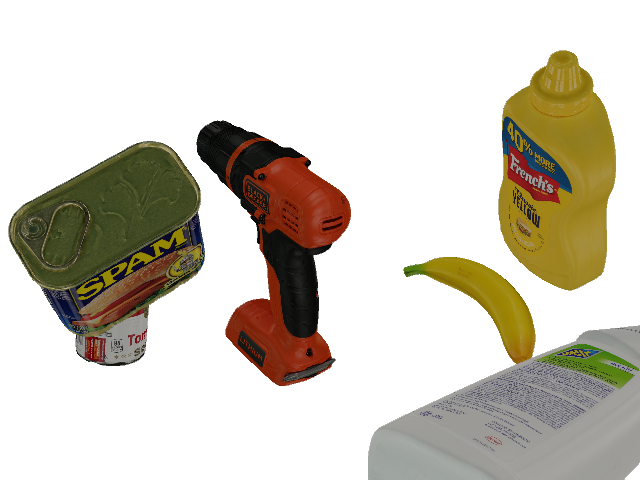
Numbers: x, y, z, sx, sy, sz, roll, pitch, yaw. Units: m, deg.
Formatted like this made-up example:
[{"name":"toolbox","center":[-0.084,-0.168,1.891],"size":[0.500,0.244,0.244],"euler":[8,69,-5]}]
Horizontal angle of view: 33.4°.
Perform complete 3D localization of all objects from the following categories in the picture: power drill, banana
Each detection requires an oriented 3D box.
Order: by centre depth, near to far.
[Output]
[{"name":"power drill","center":[-0.044,0.009,0.865],"size":[0.057,0.188,0.185],"euler":[-18,34,-28]},{"name":"banana","center":[0.171,0.064,1.115],"size":[0.069,0.037,0.198],"euler":[-38,40,-12]}]

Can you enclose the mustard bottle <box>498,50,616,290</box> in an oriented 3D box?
[{"name":"mustard bottle","center":[0.167,-0.055,0.758],"size":[0.058,0.191,0.096],"euler":[-25,51,-13]}]

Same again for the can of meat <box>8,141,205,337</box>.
[{"name":"can of meat","center":[-0.116,0.003,0.609],"size":[0.102,0.057,0.084],"euler":[-31,-21,-15]}]

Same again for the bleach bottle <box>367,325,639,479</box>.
[{"name":"bleach bottle","center":[0.146,0.102,0.602],"size":[0.250,0.068,0.103],"euler":[-18,27,-39]}]

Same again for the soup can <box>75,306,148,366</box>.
[{"name":"soup can","center":[-0.195,0.058,1.000],"size":[0.068,0.102,0.068],"euler":[6,21,-3]}]
